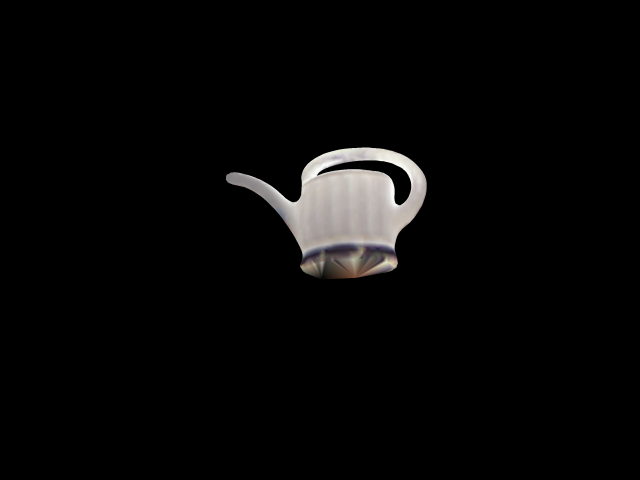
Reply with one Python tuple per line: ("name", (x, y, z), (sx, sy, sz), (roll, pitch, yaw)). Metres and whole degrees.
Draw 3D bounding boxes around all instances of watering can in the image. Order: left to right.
("watering can", (0.003, -0.043, 0.850), (0.347, 0.228, 0.102), (-5, -22, 14))
